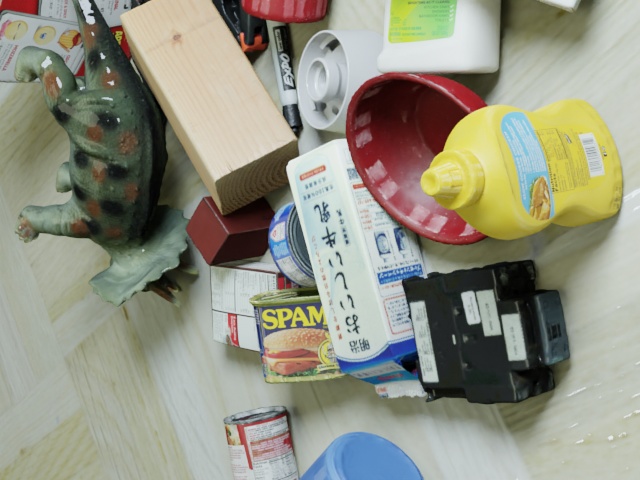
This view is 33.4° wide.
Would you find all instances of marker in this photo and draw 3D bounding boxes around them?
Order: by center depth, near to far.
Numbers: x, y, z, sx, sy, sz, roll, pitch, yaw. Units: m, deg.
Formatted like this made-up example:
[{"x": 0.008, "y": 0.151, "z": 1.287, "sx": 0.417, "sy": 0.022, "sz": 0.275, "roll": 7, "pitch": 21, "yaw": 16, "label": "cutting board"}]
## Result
[{"x": -0.035, "y": -0.166, "z": 1.058, "sx": 0.020, "sy": 0.020, "sz": 0.121, "roll": -8, "pitch": 92, "yaw": 47, "label": "marker"}]

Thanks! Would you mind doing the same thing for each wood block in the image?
[{"x": -0.108, "y": -0.142, "z": 1.062, "sx": 0.206, "sy": 0.090, "sz": 0.090, "roll": 59, "pitch": 170, "yaw": 19, "label": "wood block"}]

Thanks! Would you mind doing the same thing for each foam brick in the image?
[{"x": -0.089, "y": -0.013, "z": 1.101, "sx": 0.053, "sy": 0.078, "sz": 0.051, "roll": 55, "pitch": 130, "yaw": 24, "label": "foam brick"}]

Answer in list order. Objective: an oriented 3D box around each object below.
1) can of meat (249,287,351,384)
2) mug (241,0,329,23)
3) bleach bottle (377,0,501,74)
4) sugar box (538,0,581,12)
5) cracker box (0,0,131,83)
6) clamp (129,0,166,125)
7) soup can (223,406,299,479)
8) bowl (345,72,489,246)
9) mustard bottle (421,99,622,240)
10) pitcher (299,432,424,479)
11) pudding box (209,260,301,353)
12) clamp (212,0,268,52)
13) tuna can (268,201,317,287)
[{"x": -0.012, "y": 0.091, "z": 1.036, "sx": 0.102, "sy": 0.057, "sz": 0.084, "roll": -6, "pitch": 97, "yaw": 18, "label": "can of meat"}, {"x": -0.037, "y": -0.254, "z": 0.995, "sx": 0.117, "sy": 0.093, "sz": 0.081, "roll": 33, "pitch": 125, "yaw": 45, "label": "mug"}, {"x": 0.098, "y": -0.262, "z": 0.868, "sx": 0.103, "sy": 0.067, "sz": 0.251, "roll": 6, "pitch": 100, "yaw": 39, "label": "bleach bottle"}, {"x": 0.124, "y": -0.242, "z": 0.798, "sx": 0.176, "sy": 0.048, "sz": 0.093, "roll": 22, "pitch": 103, "yaw": 11, "label": "sugar box"}, {"x": -0.301, "y": -0.257, "z": 1.179, "sx": 0.072, "sy": 0.213, "sz": 0.164, "roll": 52, "pitch": 130, "yaw": 29, "label": "cracker box"}, {"x": -0.163, "y": -0.184, "z": 1.176, "sx": 0.165, "sy": 0.036, "sz": 0.210, "roll": 0, "pitch": 101, "yaw": 46, "label": "clamp"}, {"x": -0.059, "y": 0.232, "z": 1.123, "sx": 0.069, "sy": 0.068, "sz": 0.102, "roll": -11, "pitch": 90, "yaw": 47, "label": "soup can"}, {"x": 0.100, "y": -0.077, "z": 0.883, "sx": 0.162, "sy": 0.055, "sz": 0.162, "roll": 30, "pitch": 142, "yaw": 27, "label": "bowl"}, {"x": 0.142, "y": -0.050, "z": 0.768, "sx": 0.058, "sy": 0.191, "sz": 0.096, "roll": -18, "pitch": 84, "yaw": 47, "label": "mustard bottle"}, {"x": 0.010, "y": 0.304, "z": 1.034, "sx": 0.243, "sy": 0.149, "sz": 0.145, "roll": -57, "pitch": 43, "yaw": 33, "label": "pitcher"}, {"x": -0.068, "y": 0.070, "z": 1.123, "sx": 0.114, "sy": 0.039, "sz": 0.090, "roll": 5, "pitch": 100, "yaw": 43, "label": "pudding box"}, {"x": -0.087, "y": -0.277, "z": 1.073, "sx": 0.171, "sy": 0.039, "sz": 0.120, "roll": 65, "pitch": 150, "yaw": 8, "label": "clamp"}, {"x": -0.007, "y": 0.001, "z": 1.011, "sx": 0.034, "sy": 0.085, "sz": 0.086, "roll": -20, "pitch": 83, "yaw": 48, "label": "tuna can"}]
